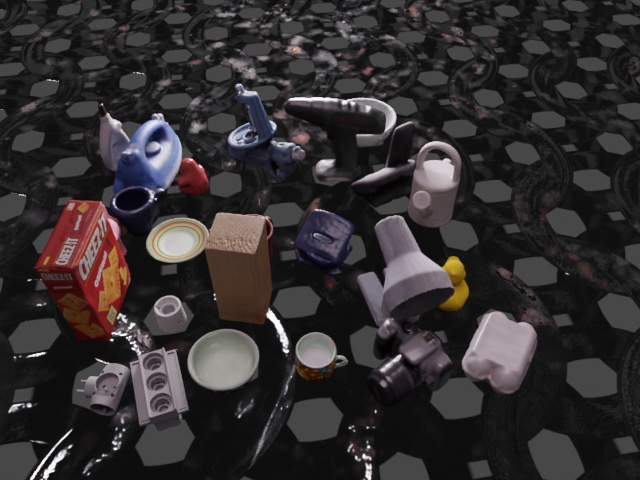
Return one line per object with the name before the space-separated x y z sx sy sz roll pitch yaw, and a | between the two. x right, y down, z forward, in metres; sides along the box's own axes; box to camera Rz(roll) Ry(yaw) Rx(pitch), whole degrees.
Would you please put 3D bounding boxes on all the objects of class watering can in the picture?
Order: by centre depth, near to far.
watering can | 0.249 -0.122 1.231 0.101 0.194 0.173 5 47 5

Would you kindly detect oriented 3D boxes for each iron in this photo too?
iron | -0.402 -0.220 1.358 0.118 0.141 0.258 8 48 7

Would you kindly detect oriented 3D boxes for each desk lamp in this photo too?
desk lamp | 0.144 0.073 1.038 0.118 0.214 0.203 -14 49 -12

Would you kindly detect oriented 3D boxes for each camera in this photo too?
camera | 0.138 0.209 0.990 0.137 0.101 0.142 -31 55 -26

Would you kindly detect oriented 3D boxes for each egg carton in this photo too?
egg carton | 0.321 0.200 1.019 0.107 0.069 0.150 22 51 20

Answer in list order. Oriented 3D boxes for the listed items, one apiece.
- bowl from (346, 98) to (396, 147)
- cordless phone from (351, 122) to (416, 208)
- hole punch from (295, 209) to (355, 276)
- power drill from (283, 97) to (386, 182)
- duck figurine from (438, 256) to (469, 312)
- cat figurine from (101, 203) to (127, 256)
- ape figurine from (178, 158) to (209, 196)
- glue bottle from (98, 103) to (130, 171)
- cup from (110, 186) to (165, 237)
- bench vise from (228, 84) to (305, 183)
bowl | 0.110 -0.289 1.466 0.167 0.075 0.167 0 47 0
cordless phone | 0.149 -0.178 1.289 0.148 0.185 0.094 -28 53 -23
hole punch | 0.011 0.004 1.185 0.108 0.091 0.101 21 51 19
power drill | 0.035 -0.236 1.327 0.229 0.208 0.075 -2 47 -1
duck figurine | 0.257 0.080 1.119 0.077 0.086 0.104 9 48 8
cat figurine | -0.446 -0.021 1.191 0.067 0.118 0.127 -13 48 -11
ape figurine | -0.298 -0.153 1.330 0.078 0.092 0.076 -35 56 -28
glue bottle | -0.497 -0.251 1.365 0.037 0.173 0.078 27 53 23
cup | -0.386 -0.060 1.242 0.118 0.095 0.091 -28 53 -23
bench vise | -0.125 -0.256 1.337 0.207 0.220 0.121 10 48 9
